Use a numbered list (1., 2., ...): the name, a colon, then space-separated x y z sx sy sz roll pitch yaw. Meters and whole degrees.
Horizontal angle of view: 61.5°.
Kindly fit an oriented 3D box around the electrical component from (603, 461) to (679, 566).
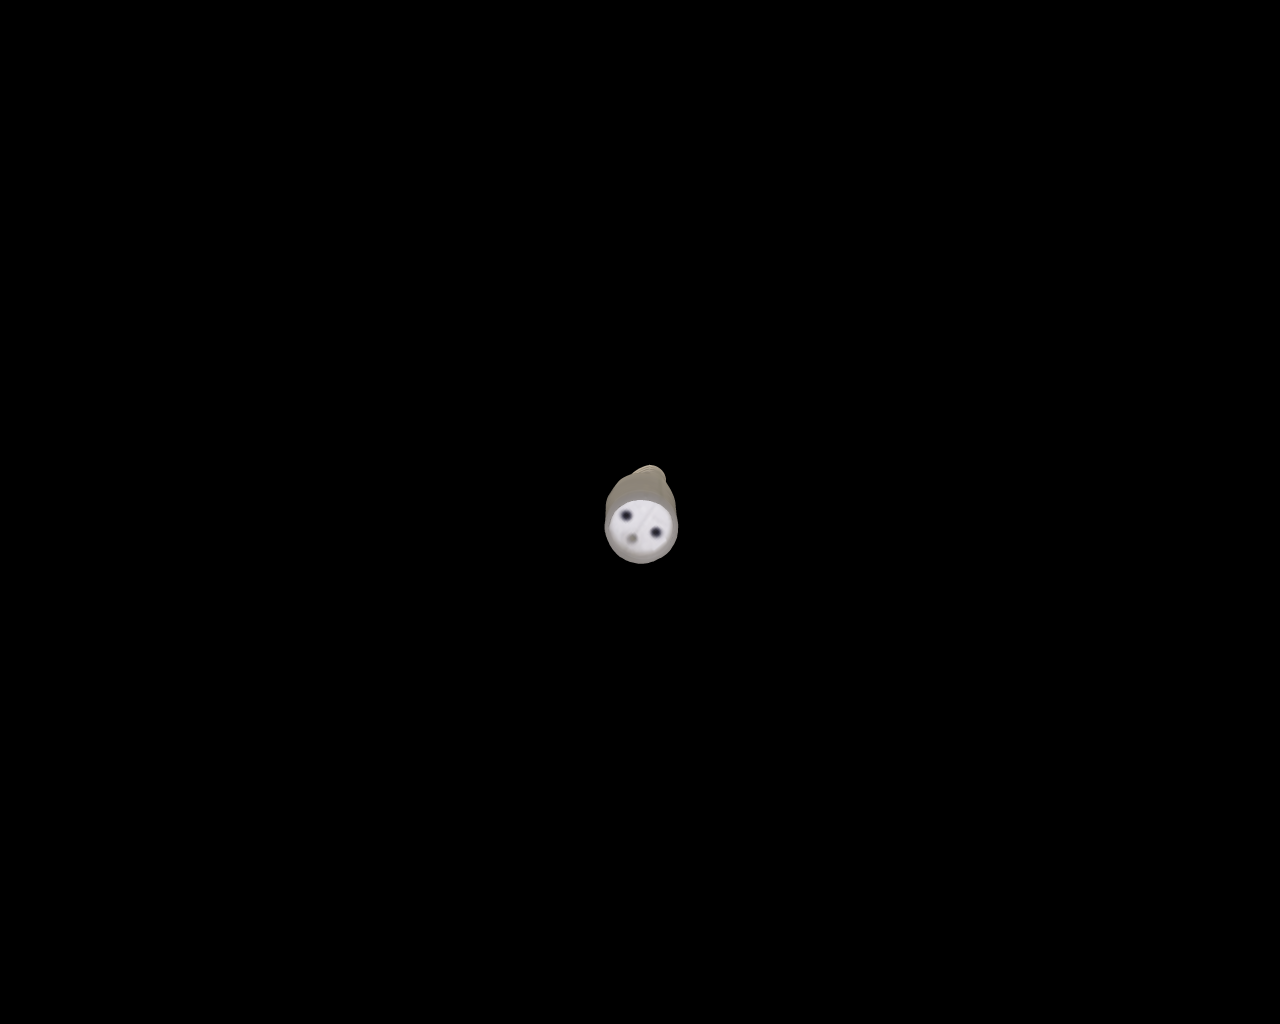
1. electrical component: 0.001 -0.003 0.650 0.043 0.043 0.081 0 20 0
